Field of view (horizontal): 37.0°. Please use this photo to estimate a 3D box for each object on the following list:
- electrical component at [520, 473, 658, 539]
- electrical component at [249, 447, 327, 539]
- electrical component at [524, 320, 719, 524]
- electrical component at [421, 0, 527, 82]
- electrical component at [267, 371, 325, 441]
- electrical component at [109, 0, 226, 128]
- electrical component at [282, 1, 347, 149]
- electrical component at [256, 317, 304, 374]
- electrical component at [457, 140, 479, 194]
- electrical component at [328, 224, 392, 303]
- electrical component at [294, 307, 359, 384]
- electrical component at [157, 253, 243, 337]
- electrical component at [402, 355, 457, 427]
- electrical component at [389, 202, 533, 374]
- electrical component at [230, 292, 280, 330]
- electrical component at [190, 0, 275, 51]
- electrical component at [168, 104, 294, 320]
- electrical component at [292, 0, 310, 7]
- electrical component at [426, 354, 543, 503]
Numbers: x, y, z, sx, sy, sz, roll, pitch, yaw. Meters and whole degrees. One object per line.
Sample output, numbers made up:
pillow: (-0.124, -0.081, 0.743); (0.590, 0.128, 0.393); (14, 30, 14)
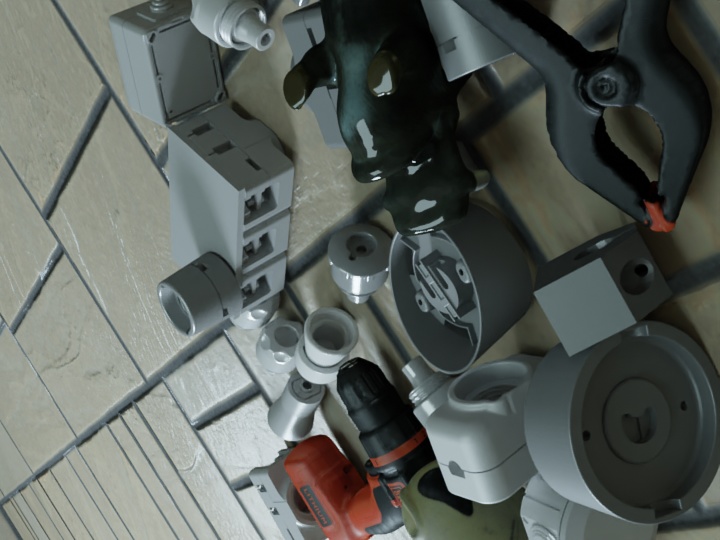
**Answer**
electrical component: (0.146, 0.156, 0.681); (0.051, 0.080, 0.080); (12, 126, 57)
electrical component: (-0.060, 0.224, 1.059); (0.089, 0.050, 0.056); (61, 149, -4)
electrical component: (0.142, 0.083, 0.599); (0.108, 0.108, 0.060); (63, 155, -8)
electrical component: (0.064, -0.132, 0.570); (0.055, 0.055, 0.047); (-12, 103, 58)
electrical component: (-0.056, 0.120, 0.974); (0.044, 0.044, 0.065); (47, 143, 18)
electrical component: (-0.152, -0.170, 0.834); (0.061, 0.062, 0.096); (30, 139, 39)
electrical component: (-0.006, -0.126, 0.676); (0.056, 0.050, 0.089); (6, 121, 52)
electrical component: (-0.071, 0.072, 0.950); (0.043, 0.043, 0.062); (50, 149, 14)
electrical component: (0.048, -0.071, 0.664); (0.061, 0.035, 0.035); (61, 149, 1)
electrical component: (0.000, 0.000, 0.786); (0.048, 0.048, 0.062); (42, 152, 25)
electrical component: (-0.028, 0.063, 0.879); (0.045, 0.045, 0.055); (48, 148, 17)
electrical component: (-0.129, 0.021, 0.859); (0.055, 0.047, 0.055); (35, 142, 33)
electrical component: (0.056, 0.092, 0.786); (0.062, 0.043, 0.043); (52, 149, 13)
electrical component: (0.060, 0.008, 0.686); (0.099, 0.064, 0.099); (36, 143, 33)
electrical component: (-0.097, 0.033, 0.953); (0.043, 0.043, 0.062); (52, 149, 10)
electrical component: (-0.086, -0.175, 0.755); (0.062, 0.043, 0.043); (38, 143, 27)
electrical component: (-0.103, -0.047, 0.873); (0.089, 0.062, 0.150); (42, 145, 26)
electrical component: (-0.031, -0.189, 0.672); (0.035, 0.035, 0.061); (51, 150, 13)
electrical component: (0.092, 0.096, 0.688); (0.054, 0.095, 0.059); (5, 121, 53)
